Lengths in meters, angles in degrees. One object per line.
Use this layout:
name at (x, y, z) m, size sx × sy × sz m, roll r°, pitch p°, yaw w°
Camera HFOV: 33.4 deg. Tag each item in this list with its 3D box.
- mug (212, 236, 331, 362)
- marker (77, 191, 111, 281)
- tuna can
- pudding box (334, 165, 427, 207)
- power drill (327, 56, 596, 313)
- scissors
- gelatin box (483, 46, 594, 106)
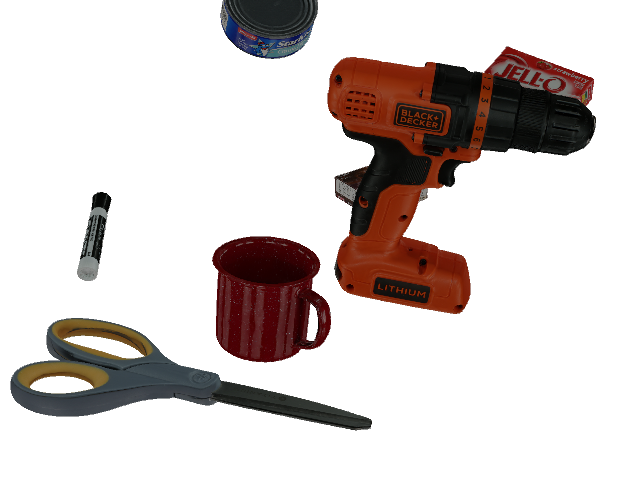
mug at (-0.040, 0.056, 0.928) m, size 0.117 × 0.081 × 0.093 m, roll 21°, pitch 30°, yaw 29°
marker at (-0.220, -0.007, 1.044) m, size 0.020 × 0.020 × 0.121 m, roll 0°, pitch 40°, yaw -3°
tuna can at (-0.047, -0.206, 0.965) m, size 0.086 × 0.086 × 0.034 m, roll 0°, pitch -29°, yaw -13°
pudding box at (0.091, -0.079, 1.595) m, size 0.113 × 0.039 × 0.090 m, roll -22°, pitch 35°, yaw -30°
power drill at (0.089, -0.038, 0.774) m, size 0.184 × 0.188 × 0.057 m, roll 12°, pitch 34°, yaw 5°
scissors at (-0.082, 0.085, 0.576) m, size 0.202 × 0.016 × 0.096 m, roll 18°, pitch 29°, yaw 29°
gelatin box at (0.181, -0.125, 0.930) m, size 0.089 × 0.073 × 0.030 m, roll 28°, pitch -28°, yaw 27°
